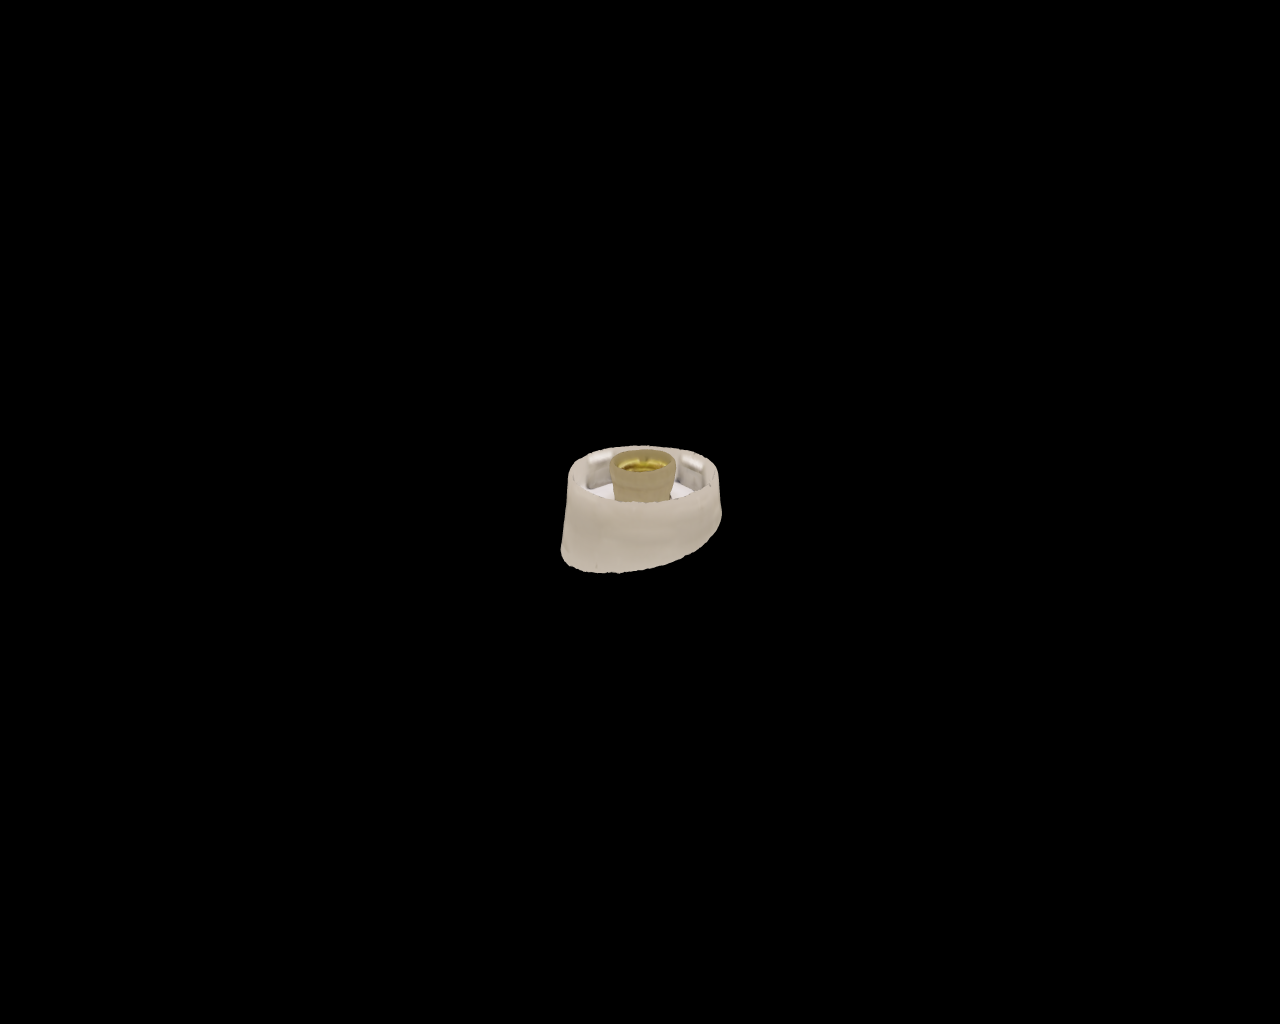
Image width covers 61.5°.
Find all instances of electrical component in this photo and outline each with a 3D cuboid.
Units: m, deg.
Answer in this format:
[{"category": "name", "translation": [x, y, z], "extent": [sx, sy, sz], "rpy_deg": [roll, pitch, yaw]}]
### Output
[{"category": "electrical component", "translation": [0.001, -0.003, 0.650], "extent": [0.099, 0.064, 0.099], "rpy_deg": [0, 25, 0]}]
